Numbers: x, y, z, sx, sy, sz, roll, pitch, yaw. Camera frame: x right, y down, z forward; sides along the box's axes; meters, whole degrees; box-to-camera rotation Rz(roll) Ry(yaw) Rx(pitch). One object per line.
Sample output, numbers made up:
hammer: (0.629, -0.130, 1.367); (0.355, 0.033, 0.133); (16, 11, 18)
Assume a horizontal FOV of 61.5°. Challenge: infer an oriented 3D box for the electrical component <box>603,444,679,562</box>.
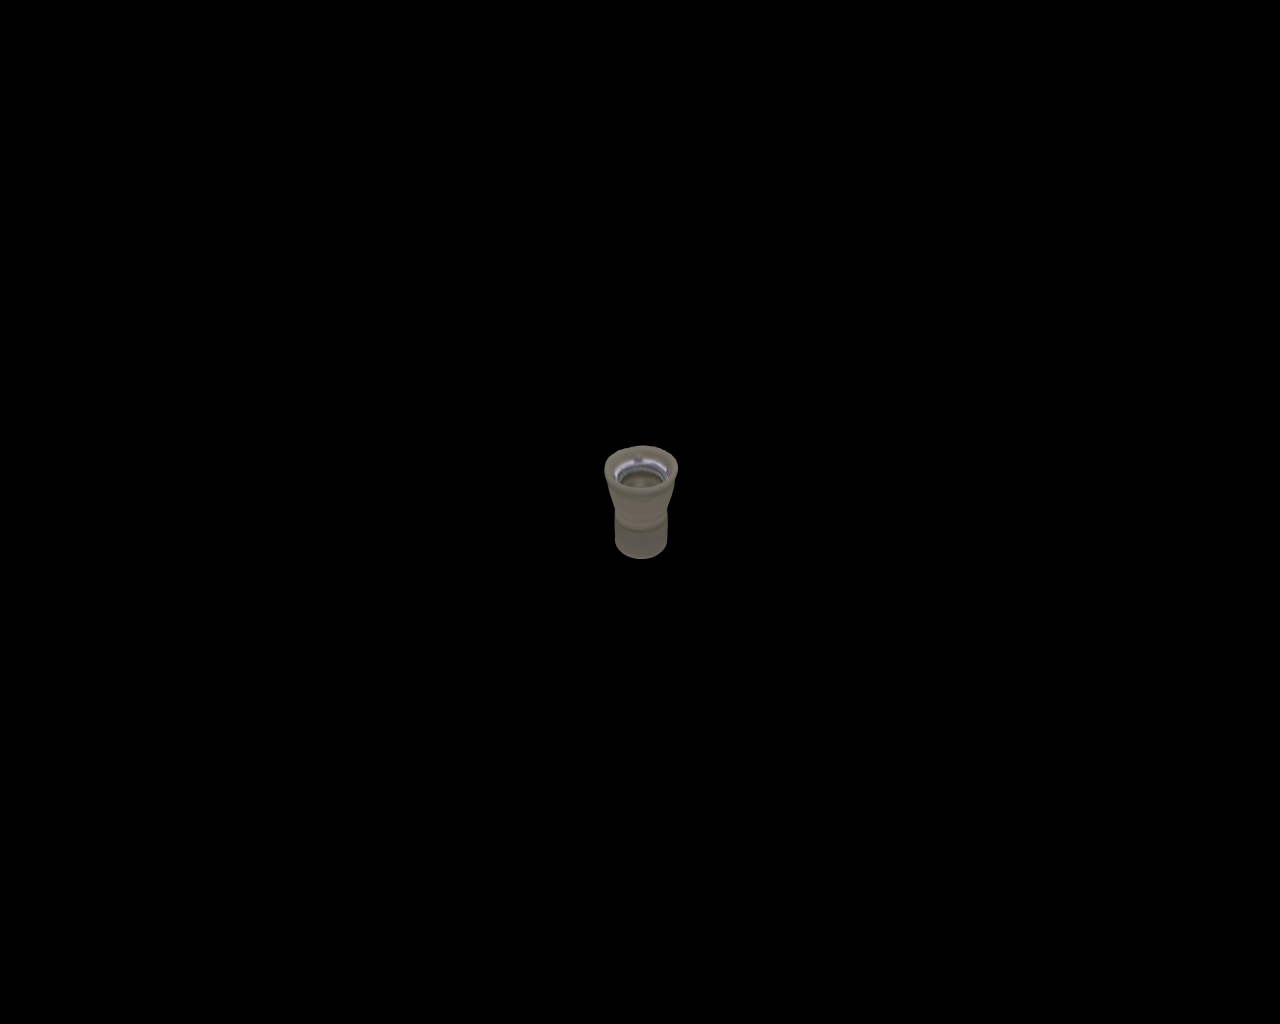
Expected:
electrical component: (0.001, -0.003, 0.650); (0.044, 0.065, 0.044); (0, 40, 0)
